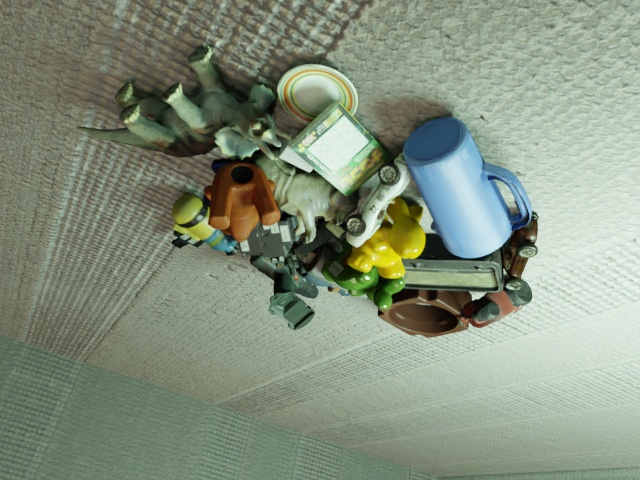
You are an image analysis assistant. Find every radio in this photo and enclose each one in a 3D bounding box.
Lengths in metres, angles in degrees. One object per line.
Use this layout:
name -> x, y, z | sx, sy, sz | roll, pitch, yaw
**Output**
radio -> 0.279, 0.050, 1.169 | 0.230, 0.073, 0.131 | 0, 147, 18

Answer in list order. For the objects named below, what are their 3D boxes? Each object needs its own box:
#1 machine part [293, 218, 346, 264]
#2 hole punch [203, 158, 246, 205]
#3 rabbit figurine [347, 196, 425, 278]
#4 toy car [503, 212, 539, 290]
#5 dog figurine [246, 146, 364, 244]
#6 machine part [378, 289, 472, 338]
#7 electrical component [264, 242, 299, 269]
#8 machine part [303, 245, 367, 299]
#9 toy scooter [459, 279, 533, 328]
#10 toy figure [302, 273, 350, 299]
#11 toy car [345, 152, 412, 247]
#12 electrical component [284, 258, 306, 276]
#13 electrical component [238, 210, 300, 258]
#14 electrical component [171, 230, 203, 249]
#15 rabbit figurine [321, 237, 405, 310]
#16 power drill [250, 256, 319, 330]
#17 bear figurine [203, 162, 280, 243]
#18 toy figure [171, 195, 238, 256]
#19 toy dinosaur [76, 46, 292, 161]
machine part -> -0.002, -0.004, 1.184 | 0.139, 0.039, 0.084 | -40, 134, 20
hole punch -> -0.161, -0.095, 1.083 | 0.142, 0.092, 0.115 | -4, 148, 19
rabbit figurine -> 0.153, -0.003, 1.052 | 0.122, 0.162, 0.173 | 25, 168, -17
toy car -> 0.397, 0.026, 1.076 | 0.053, 0.089, 0.202 | 6, 149, 10
dog figurine -> -0.027, -0.114, 1.014 | 0.190, 0.172, 0.121 | 60, 163, -19
machine part -> 0.261, 0.162, 1.343 | 0.201, 0.087, 0.201 | 32, 145, -28
electrical component -> -0.091, 0.017, 1.227 | 0.078, 0.102, 0.045 | -6, 156, 0
machine part -> 0.052, 0.076, 1.288 | 0.243, 0.079, 0.079 | 27, 145, -22
toy scooter -> 0.390, 0.153, 1.228 | 0.184, 0.075, 0.135 | -21, 165, -33
toy figure -> 0.026, 0.099, 1.353 | 0.154, 0.058, 0.064 | 26, 153, -29
toy car -> 0.110, -0.074, 0.970 | 0.056, 0.073, 0.201 | 38, 119, 10
electrical component -> -0.065, 0.037, 1.279 | 0.021, 0.094, 0.063 | -26, 170, 40
electrical component -> -0.113, -0.022, 1.155 | 0.134, 0.058, 0.114 | -3, 116, 13
electrical component -> -0.309, -0.018, 1.291 | 0.074, 0.048, 0.119 | 31, 145, -27
rabbit figurine -> 0.118, 0.084, 1.203 | 0.170, 0.121, 0.159 | 38, 173, -41
power drill -> -0.067, 0.121, 1.305 | 0.086, 0.207, 0.231 | -38, 119, 17
bear figurine -> -0.143, -0.044, 0.941 | 0.120, 0.132, 0.195 | -3, 150, -15
toy figure -> -0.249, -0.035, 1.206 | 0.180, 0.082, 0.089 | 39, 139, -24
toy dinosaur -> -0.225, -0.197, 0.922 | 0.405, 0.131, 0.192 | -5, 144, 36
